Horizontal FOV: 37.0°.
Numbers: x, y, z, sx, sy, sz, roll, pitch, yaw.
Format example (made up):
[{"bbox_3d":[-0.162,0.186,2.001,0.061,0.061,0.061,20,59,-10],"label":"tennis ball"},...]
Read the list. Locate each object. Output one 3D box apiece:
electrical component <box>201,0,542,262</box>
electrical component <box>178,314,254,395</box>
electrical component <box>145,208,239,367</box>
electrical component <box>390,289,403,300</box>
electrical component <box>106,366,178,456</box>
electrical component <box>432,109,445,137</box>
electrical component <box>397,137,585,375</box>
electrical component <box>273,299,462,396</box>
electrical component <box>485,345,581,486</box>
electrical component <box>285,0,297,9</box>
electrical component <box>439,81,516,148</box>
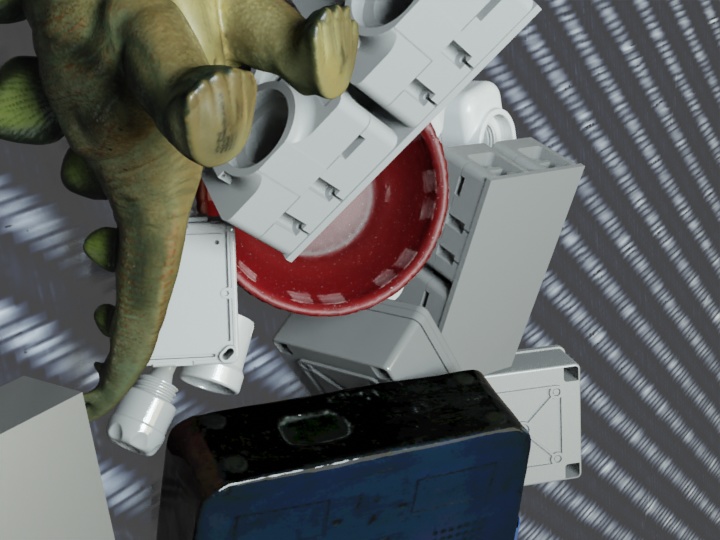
[{"bbox_3d":[-0.012,-0.111,0.574,0.186,0.105,0.060,-45,136,15],"label":"electrical component"},{"bbox_3d":[-0.090,0.052,0.683,0.040,0.040,0.046,37,62,-49],"label":"electrical component"},{"bbox_3d":[-0.103,0.004,0.626,0.062,0.061,0.096,-2,98,-8],"label":"electrical component"},{"bbox_3d":[0.000,0.000,0.776,0.045,0.055,0.045,-12,106,-51],"label":"electrical component"},{"bbox_3d":[-0.126,0.078,0.644,0.035,0.035,0.061,47,58,-46],"label":"electrical component"},{"bbox_3d":[0.034,-0.142,0.781,0.059,0.054,0.095,48,46,-70],"label":"electrical component"},{"bbox_3d":[0.089,-0.006,0.832,0.105,0.060,0.186,-12,128,-40],"label":"electrical component"},{"bbox_3d":[0.011,0.070,0.761,0.056,0.109,0.108,-56,136,-27],"label":"electrical component"},{"bbox_3d":[0.131,0.127,0.926,0.109,0.056,0.108,-6,105,-9],"label":"electrical component"},{"bbox_3d":[-0.032,-0.186,0.657,0.109,0.109,0.056,44,65,-47],"label":"electrical component"},{"bbox_3d":[0.087,-0.102,0.867,0.054,0.059,0.095,-36,124,-43],"label":"electrical component"}]
